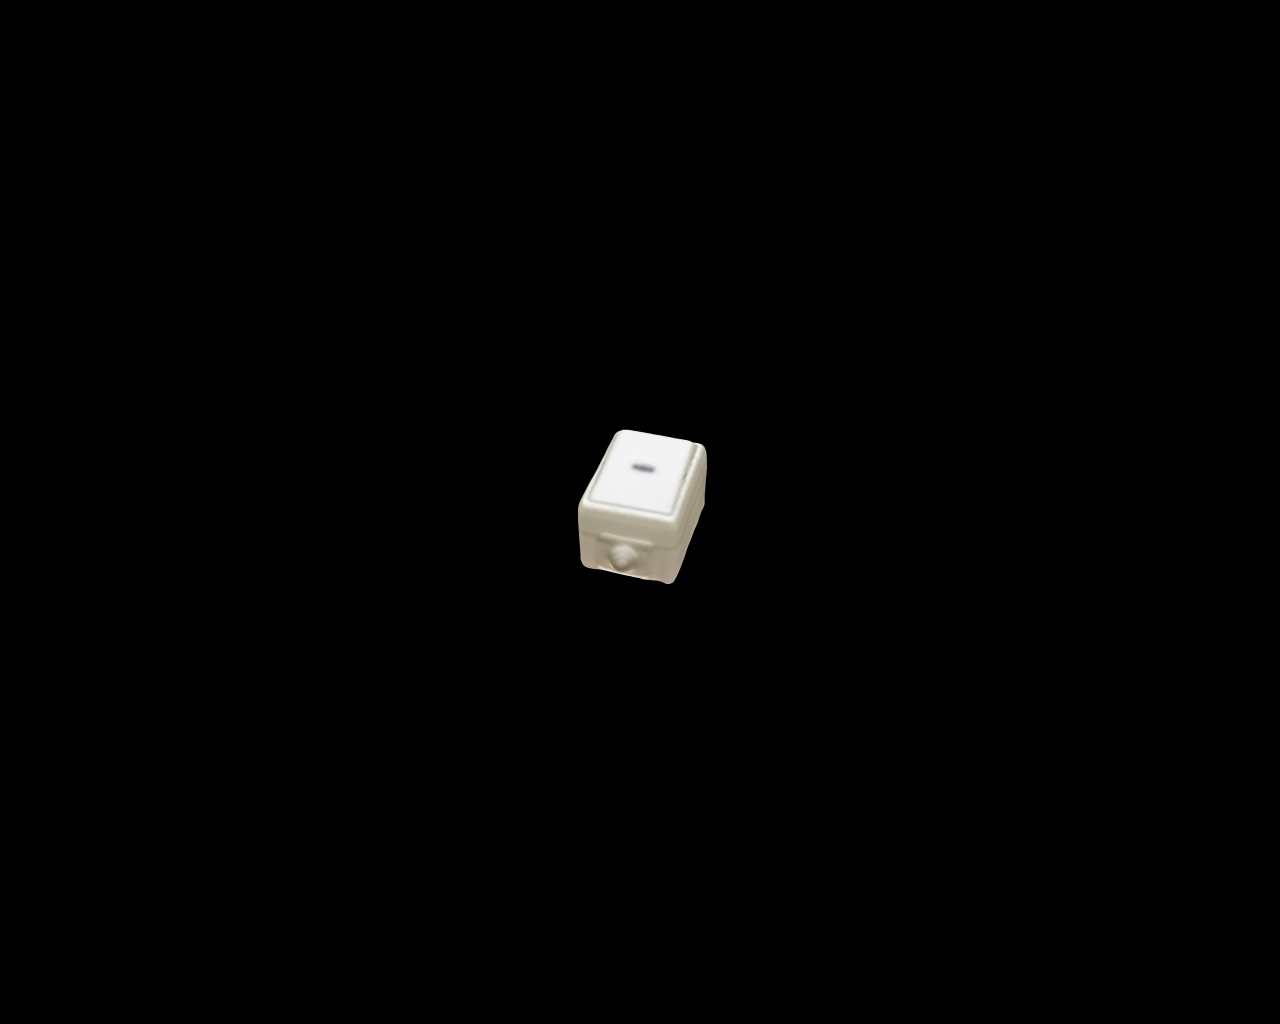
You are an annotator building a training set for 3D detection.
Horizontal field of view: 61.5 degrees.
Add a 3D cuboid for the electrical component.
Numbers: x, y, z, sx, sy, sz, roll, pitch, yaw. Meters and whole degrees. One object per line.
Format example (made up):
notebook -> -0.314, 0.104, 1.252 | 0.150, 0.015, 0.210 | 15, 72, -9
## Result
electrical component -> 0.001, -0.003, 0.650 | 0.062, 0.061, 0.096 | 11, 43, 12
